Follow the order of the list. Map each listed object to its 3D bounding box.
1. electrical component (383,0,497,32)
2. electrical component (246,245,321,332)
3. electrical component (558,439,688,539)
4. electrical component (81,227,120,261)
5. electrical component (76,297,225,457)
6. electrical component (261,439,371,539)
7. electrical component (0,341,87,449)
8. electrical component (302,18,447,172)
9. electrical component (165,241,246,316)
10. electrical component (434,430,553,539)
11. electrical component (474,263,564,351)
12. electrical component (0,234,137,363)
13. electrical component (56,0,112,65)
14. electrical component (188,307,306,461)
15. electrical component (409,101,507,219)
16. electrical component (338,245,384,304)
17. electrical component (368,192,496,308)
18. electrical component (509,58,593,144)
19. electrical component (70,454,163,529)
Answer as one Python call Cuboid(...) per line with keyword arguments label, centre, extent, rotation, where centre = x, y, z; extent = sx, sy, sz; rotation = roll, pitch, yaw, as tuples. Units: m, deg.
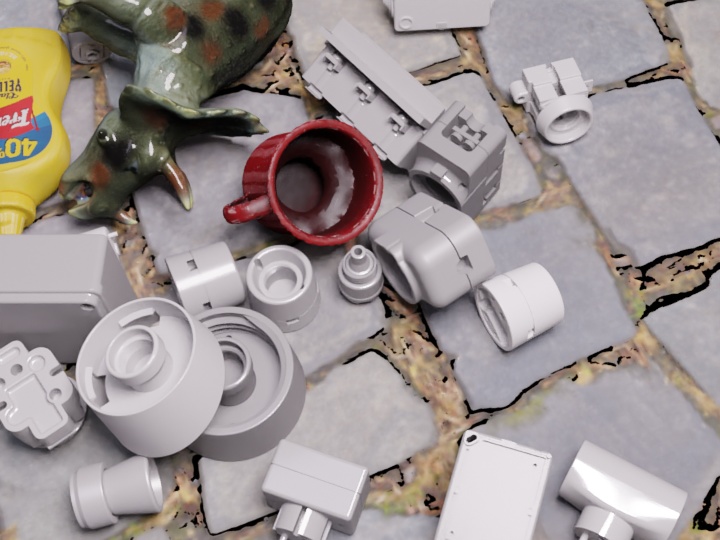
Cuboid(label="electrical component", centre=(0.069, -0.253, 0.919), extent=(0.100, 0.099, 0.048), rotation=(-3, 51, 1))
Cuboid(label="electrical component", centre=(-0.059, 0.013, 0.821), extent=(0.055, 0.047, 0.055), rotation=(-1, 64, 2))
Cuboid(label="electrical component", centre=(0.172, 0.168, 0.735), extent=(0.077, 0.043, 0.079), rotation=(27, 68, 15))
Cuboid(label="electrical component", centre=(-0.224, -0.006, 0.842), extent=(0.078, 0.040, 0.040), rotation=(-18, 64, -6))
Cuboid(label="electrical component", centre=(-0.144, 0.071, 0.743), extent=(0.099, 0.064, 0.099), rotation=(-10, 56, 15))
Cuboid(label="electrical component", centre=(-0.036, 0.168, 0.744), extent=(0.066, 0.047, 0.076), rotation=(17, 66, 11))
Cuboid(label="electrical component", centre=(-0.232, 0.096, 0.783), extent=(0.058, 0.057, 0.078), rotation=(-34, 67, -13))
Cuboid(label="electrical component", centre=(0.015, -0.140, 0.880), extent=(0.121, 0.079, 0.063), rotation=(46, 103, 21))
Cuboid(label="electrical component", centre=(-0.118, 0.009, 0.823), extent=(0.047, 0.055, 0.055), rotation=(-21, 65, -11))
Cuboid(label="electrical component", centre=(0.089, 0.166, 0.734), extent=(0.062, 0.061, 0.096), rotation=(15, 73, 10))
Cuboid(label="electrical component", centre=(0.120, 0.026, 0.803), extent=(0.047, 0.055, 0.055), rotation=(-24, 65, -13))
Cuboid(label="electrical component", centre=(-0.229, 0.022, 0.791), extent=(0.109, 0.108, 0.056), rotation=(0, 61, 3))
Cuboid(label="electrical component", centre=(-0.240, -0.215, 0.947), extent=(0.044, 0.044, 0.065), rotation=(-14, 69, -4))
Cuboid(label="electrical component", centre=(-0.096, 0.078, 0.783), extent=(0.108, 0.060, 0.108), rotation=(-1, 64, 2))
Cuboid(label="electrical component", centre=(0.075, -0.077, 0.836), extent=(0.050, 0.089, 0.055), rotation=(35, 70, 18))
Cuboid(label="electrical component", centre=(0.000, 0.000, 0.817), extent=(0.035, 0.061, 0.035), rotation=(-1, 64, 2))
Cuboid(label="electrical component", centre=(0.049, -0.013, 0.805), extent=(0.059, 0.053, 0.095), rotation=(-33, 29, -13))
Cuboid(label="electrical component", centre=(0.163, -0.138, 0.886), extent=(0.066, 0.048, 0.055), rotation=(-14, 56, -4))
Cuboid(label="electrical component", centre=(-0.171, 0.155, 0.758), extent=(0.055, 0.045, 0.045), rotation=(-14, 64, -3))
